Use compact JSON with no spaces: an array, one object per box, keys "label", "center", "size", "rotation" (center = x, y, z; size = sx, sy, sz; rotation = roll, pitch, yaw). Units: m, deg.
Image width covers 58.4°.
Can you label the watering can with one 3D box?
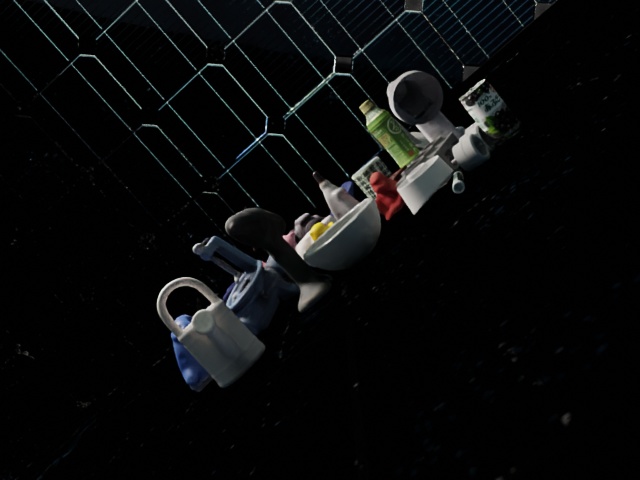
[{"label":"watering can","center":[-0.189,0.145,0.968],"size":[0.101,0.194,0.172],"rotation":[-46,8,-37]}]

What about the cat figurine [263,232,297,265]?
[{"label":"cat figurine","center":[-0.101,0.043,1.536],"size":[0.128,0.118,0.067],"rotation":[-41,6,6]}]

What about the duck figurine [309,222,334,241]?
[{"label":"duck figurine","center":[0.011,0.004,1.245],"size":[0.105,0.086,0.077],"rotation":[-45,7,-32]}]

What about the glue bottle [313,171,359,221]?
[{"label":"glue bottle","center":[0.045,-0.077,1.202],"size":[0.037,0.173,0.078],"rotation":[-45,7,-34]}]

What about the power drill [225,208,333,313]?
[{"label":"power drill","center":[-0.072,0.024,1.028],"size":[0.075,0.208,0.229],"rotation":[-40,6,8]}]

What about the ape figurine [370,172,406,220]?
[{"label":"ape figurine","center":[0.135,-0.098,1.170],"size":[0.077,0.092,0.076],"rotation":[-35,8,45]}]

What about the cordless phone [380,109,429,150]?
[{"label":"cordless phone","center":[0.234,-0.305,1.601],"size":[0.094,0.185,0.148],"rotation":[-38,7,29]}]

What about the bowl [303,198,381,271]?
[{"label":"bowl","center":[0.053,0.003,1.037],"size":[0.167,0.075,0.167],"rotation":[-41,6,6]}]

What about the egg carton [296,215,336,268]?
[{"label":"egg carton","center":[0.005,0.003,1.385],"size":[0.107,0.069,0.150],"rotation":[-39,6,23]}]

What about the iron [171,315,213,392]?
[{"label":"iron","center":[-0.244,0.203,1.160],"size":[0.119,0.141,0.258],"rotation":[-42,6,-7]}]

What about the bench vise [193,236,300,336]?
[{"label":"bench vise","center":[-0.151,0.064,1.192],"size":[0.121,0.220,0.208],"rotation":[-37,7,34]}]

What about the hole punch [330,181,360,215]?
[{"label":"hole punch","center":[0.072,-0.104,1.631],"size":[0.101,0.091,0.108],"rotation":[-43,6,-17]}]

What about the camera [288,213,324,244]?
[{"label":"camera","center":[-0.030,-0.020,1.623],"size":[0.143,0.101,0.136],"rotation":[-43,6,-19]}]

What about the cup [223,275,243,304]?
[{"label":"cup","center":[-0.180,0.140,1.438],"size":[0.118,0.095,0.091],"rotation":[-46,8,-39]}]

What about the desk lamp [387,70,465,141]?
[{"label":"desk lamp","center":[0.246,-0.304,1.379],"size":[0.118,0.213,0.203],"rotation":[-41,6,5]}]
